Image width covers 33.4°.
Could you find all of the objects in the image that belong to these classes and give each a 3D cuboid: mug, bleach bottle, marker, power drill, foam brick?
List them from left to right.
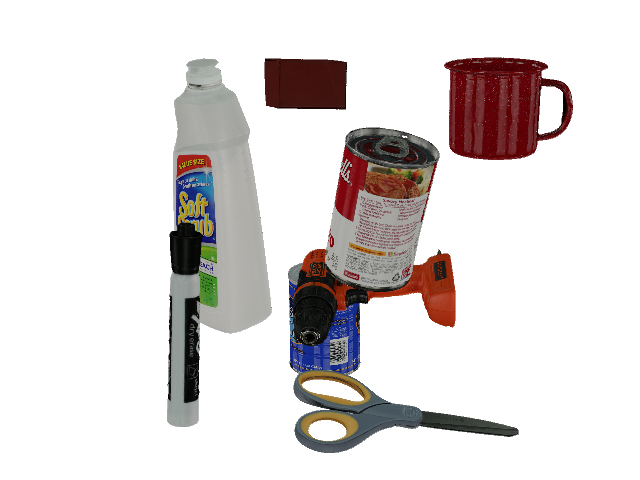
[{"bbox_3d":[-0.079,0.049,0.622,0.020,0.121,0.020,3,14,-1],"label":"marker"},{"bbox_3d":[-0.101,-0.044,0.988,0.067,0.251,0.103,-23,31,-35],"label":"bleach bottle"},{"bbox_3d":[-0.016,-0.167,1.141,0.078,0.051,0.053,-2,12,-19],"label":"foam brick"},{"bbox_3d":[0.062,0.064,1.241,0.187,0.057,0.184,0,28,4],"label":"power drill"},{"bbox_3d":[0.171,-0.121,0.978,0.117,0.081,0.093,4,18,14],"label":"mug"}]

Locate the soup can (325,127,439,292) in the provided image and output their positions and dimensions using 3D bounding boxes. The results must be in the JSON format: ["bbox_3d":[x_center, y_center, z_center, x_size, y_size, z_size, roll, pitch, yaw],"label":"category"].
[{"bbox_3d":[0.043,-0.022,0.775,0.068,0.102,0.068,8,26,-4],"label":"soup can"}]

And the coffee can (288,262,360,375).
[{"bbox_3d":[0.006,0.110,1.509,0.103,0.140,0.103,0,19,0],"label":"coffee can"}]

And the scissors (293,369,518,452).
[{"bbox_3d":[0.065,0.165,0.931,0.202,0.016,0.096,18,42,13],"label":"scissors"}]
